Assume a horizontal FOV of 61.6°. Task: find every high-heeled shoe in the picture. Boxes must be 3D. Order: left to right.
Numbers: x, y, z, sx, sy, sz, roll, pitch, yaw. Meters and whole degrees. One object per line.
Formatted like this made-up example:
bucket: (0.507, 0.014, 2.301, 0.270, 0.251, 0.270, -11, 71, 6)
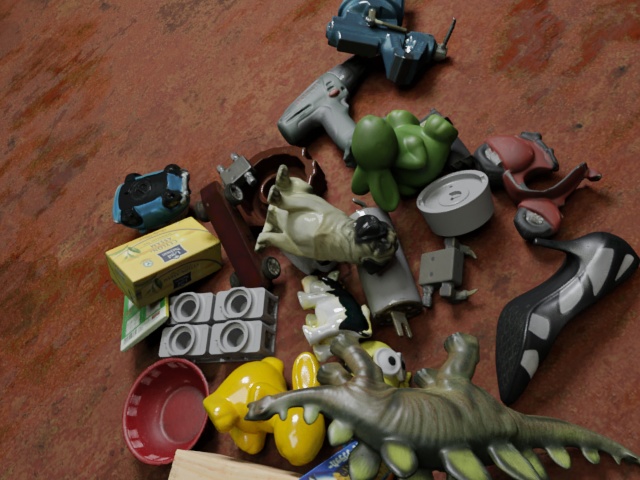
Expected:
high-heeled shoe: (0.323, 0.105, 0.701, 0.145, 0.086, 0.248, 15, 90, -4)

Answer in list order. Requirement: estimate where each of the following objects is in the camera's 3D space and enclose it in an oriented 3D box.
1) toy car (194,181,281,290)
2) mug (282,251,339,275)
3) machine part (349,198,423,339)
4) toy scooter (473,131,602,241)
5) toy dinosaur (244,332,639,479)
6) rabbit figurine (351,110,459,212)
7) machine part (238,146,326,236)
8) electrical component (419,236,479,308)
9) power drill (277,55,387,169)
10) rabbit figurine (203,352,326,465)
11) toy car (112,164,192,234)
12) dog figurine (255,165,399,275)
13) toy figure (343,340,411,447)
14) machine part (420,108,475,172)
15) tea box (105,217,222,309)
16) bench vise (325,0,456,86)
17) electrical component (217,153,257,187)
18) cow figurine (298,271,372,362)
toy car: (-0.138, -0.004, 0.904, 0.089, 0.053, 0.202, -27, 89, 33)
mug: (-0.002, -0.003, 0.873, 0.107, 0.080, 0.110, -47, 48, -13)
machine part: (0.094, 0.037, 0.813, 0.079, 0.079, 0.243, -24, 57, 12)
toy scooter: (0.318, -0.095, 0.781, 0.135, 0.075, 0.184, -29, 60, 9)
toy dinosaur: (0.151, 0.211, 0.611, 0.472, 0.105, 0.199, 3, 40, -8)
rabbit figurine: (0.102, -0.132, 0.820, 0.121, 0.170, 0.159, 35, 110, 39)
machine part: (-0.074, -0.085, 0.960, 0.179, 0.056, 0.179, -11, 61, 21)
electrical component: (0.188, 0.048, 0.788, 0.078, 0.045, 0.102, -25, 50, 45)
power drill: (0.050, -0.232, 0.964, 0.232, 0.085, 0.207, -38, 60, -7)
rabbit figurine: (-0.050, 0.243, 0.752, 0.162, 0.121, 0.173, -38, 33, -24)
toy car: (-0.307, -0.073, 1.029, 0.162, 0.102, 0.109, -17, 59, 12)
dog figurine: (0.014, -0.022, 0.793, 0.191, 0.121, 0.172, 15, 30, -4)
toy figure: (0.067, 0.226, 0.730, 0.089, 0.082, 0.180, 3, 69, 23)
machine part: (0.202, -0.160, 0.888, 0.084, 0.039, 0.139, -34, 54, -4)
tea box: (-0.266, 0.035, 0.929, 0.169, 0.068, 0.098, -29, 48, -37)
bench vise: (0.129, -0.404, 0.983, 0.224, 0.128, 0.240, 5, 62, 8)
electrical component: (-0.150, -0.117, 0.969, 0.063, 0.021, 0.094, -41, 53, 3)
cow figurine: (0.020, 0.097, 0.799, 0.098, 0.068, 0.167, -21, 31, 4)
